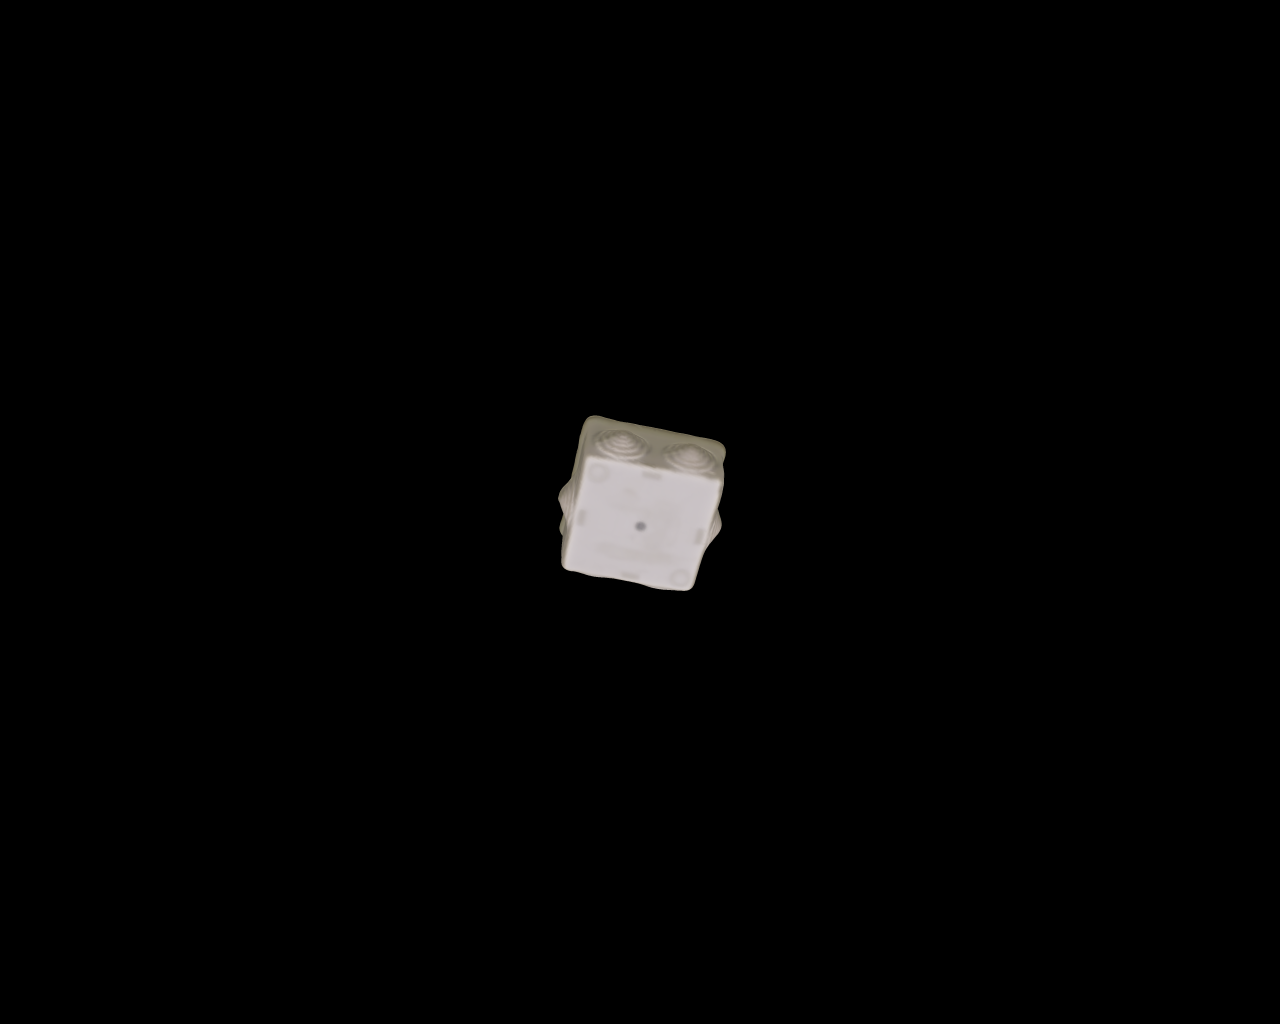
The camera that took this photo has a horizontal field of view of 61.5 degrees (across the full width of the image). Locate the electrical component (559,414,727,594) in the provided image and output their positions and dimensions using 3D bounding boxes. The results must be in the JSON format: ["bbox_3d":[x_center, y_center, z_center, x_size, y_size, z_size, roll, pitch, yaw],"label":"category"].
[{"bbox_3d":[0.001,-0.003,0.650,0.100,0.099,0.048,11,30,-7],"label":"electrical component"}]
